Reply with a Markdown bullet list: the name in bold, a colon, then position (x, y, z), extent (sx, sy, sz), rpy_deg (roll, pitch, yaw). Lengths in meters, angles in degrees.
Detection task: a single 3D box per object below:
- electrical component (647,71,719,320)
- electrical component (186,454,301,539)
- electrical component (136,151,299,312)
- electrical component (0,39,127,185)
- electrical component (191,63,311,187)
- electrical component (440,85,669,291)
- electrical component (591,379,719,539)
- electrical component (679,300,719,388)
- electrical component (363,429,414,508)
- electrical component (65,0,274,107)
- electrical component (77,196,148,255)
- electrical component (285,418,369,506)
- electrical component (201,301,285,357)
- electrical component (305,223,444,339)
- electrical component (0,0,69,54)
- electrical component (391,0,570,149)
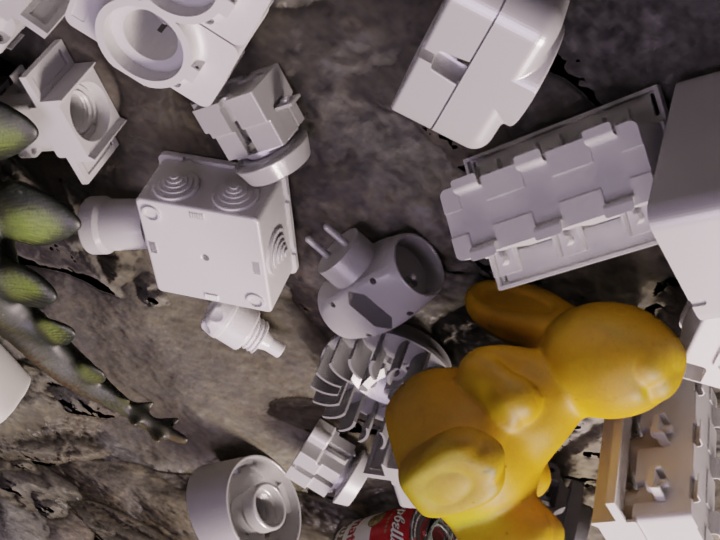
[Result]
- **electrical component**: position (0.186, -0.040, 0.515), extent (0.057, 0.113, 0.078), rpy_deg (-12, 128, 36)
- **electrical component**: position (-0.098, 0.204, 0.904), extent (0.064, 0.099, 0.099), rpy_deg (-25, 120, 32)
- **electrical component**: position (-0.092, -0.023, 0.700), extent (0.100, 0.048, 0.099), rpy_deg (10, 136, 14)
- **electrical component**: position (-0.190, -0.097, 0.672), extent (0.064, 0.042, 0.081), rpy_deg (1, 133, 28)
- **electrical component**: position (-0.060, -0.083, 0.628), extent (0.066, 0.048, 0.055), rpy_deg (-12, 120, 32)
- **electrical component**: position (0.109, -0.041, 0.575), extent (0.121, 0.063, 0.078), rpy_deg (-19, 83, 36)
- **electrical component**: position (0.188, 0.117, 0.669), extent (0.063, 0.121, 0.078), rpy_deg (-14, 127, 30)
- **electrical component**: position (0.244, 0.023, 0.597), extent (0.109, 0.056, 0.108), rpy_deg (16, 137, 8)
- **electrical component**: position (0.049, 0.152, 0.826), extent (0.081, 0.042, 0.063), rpy_deg (5, 139, 20)
- **electrical component**: position (-0.081, -0.163, 0.541), extent (0.089, 0.061, 0.150), rpy_deg (31, 137, -9)
- **electrical component**: position (-0.162, -0.031, 0.730), extent (0.046, 0.040, 0.040), rpy_deg (-1, 133, 16)
- **electrical component**: position (-0.023, 0.156, 0.858), extent (0.055, 0.048, 0.066), rpy_deg (32, 138, 1)
- **electrical component**: position (-0.082, 0.043, 0.775), extent (0.061, 0.035, 0.035), rpy_deg (34, 137, -16)
- **electrical component**: position (0.000, 0.000, 0.688), extent (0.079, 0.043, 0.077), rpy_deg (41, 135, -19)
- **electrical component**: position (-0.207, -0.162, 0.613), extent (0.081, 0.042, 0.064), rpy_deg (35, 141, -12)
- **electrical component**: position (0.063, -0.110, 0.540), extent (0.059, 0.053, 0.095), rpy_deg (26, 138, -4)
